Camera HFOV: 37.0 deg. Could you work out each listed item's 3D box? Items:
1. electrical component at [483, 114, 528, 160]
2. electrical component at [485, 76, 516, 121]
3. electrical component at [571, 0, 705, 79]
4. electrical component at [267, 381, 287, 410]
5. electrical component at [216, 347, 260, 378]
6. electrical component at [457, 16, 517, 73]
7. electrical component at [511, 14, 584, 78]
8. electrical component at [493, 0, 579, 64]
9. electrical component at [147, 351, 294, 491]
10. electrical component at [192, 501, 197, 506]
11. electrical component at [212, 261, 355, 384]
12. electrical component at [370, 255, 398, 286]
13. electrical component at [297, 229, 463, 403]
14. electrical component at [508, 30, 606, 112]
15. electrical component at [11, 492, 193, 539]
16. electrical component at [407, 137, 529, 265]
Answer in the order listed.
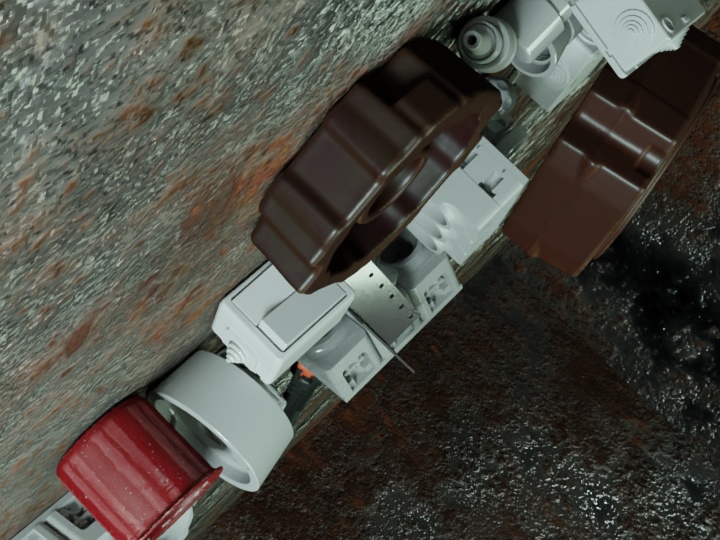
[{"bbox_3d":[0.108,-0.117,0.910,0.066,0.055,0.048,-37,169,-51],"label":"electrical component"},{"bbox_3d":[0.110,-0.140,0.873,0.035,0.035,0.061,-48,175,21],"label":"electrical component"},{"bbox_3d":[0.201,-0.200,0.792,0.048,0.099,0.100,-35,-178,43],"label":"electrical component"},{"bbox_3d":[-0.117,0.134,1.028,0.096,0.062,0.061,-43,173,-21],"label":"electrical component"},{"bbox_3d":[-0.099,0.087,0.930,0.079,0.043,0.077,-42,172,-25],"label":"electrical component"},{"bbox_3d":[0.077,-0.141,0.668,0.035,0.035,0.061,-48,171,19],"label":"electrical component"},{"bbox_3d":[0.144,-0.181,0.812,0.065,0.044,0.044,-47,175,-31],"label":"electrical component"},{"bbox_3d":[0.121,-0.173,0.715,0.078,0.040,0.040,-45,173,0],"label":"electrical component"},{"bbox_3d":[-0.099,0.107,0.808,0.060,0.108,0.108,-49,175,-25],"label":"electrical component"},{"bbox_3d":[-0.157,0.154,0.952,0.083,0.047,0.075,116,-18,-50],"label":"electrical component"},{"bbox_3d":[-0.059,0.032,0.767,0.096,0.062,0.061,-42,172,-27],"label":"electrical component"},{"bbox_3d":[0.000,0.000,0.899,0.048,0.062,0.048,-165,-90,-76],"label":"electrical component"},{"bbox_3d":[0.003,0.028,0.959,0.150,0.089,0.061,-44,141,-13],"label":"electrical component"},{"bbox_3d":[0.190,-0.197,0.954,0.100,0.048,0.099,-41,172,-34],"label":"electrical component"},{"bbox_3d":[-0.210,0.224,0.867,0.150,0.062,0.089,-40,145,-37],"label":"electrical component"},{"bbox_3d":[0.070,-0.062,0.860,0.062,0.089,0.150,-45,173,-7],"label":"electrical component"}]
